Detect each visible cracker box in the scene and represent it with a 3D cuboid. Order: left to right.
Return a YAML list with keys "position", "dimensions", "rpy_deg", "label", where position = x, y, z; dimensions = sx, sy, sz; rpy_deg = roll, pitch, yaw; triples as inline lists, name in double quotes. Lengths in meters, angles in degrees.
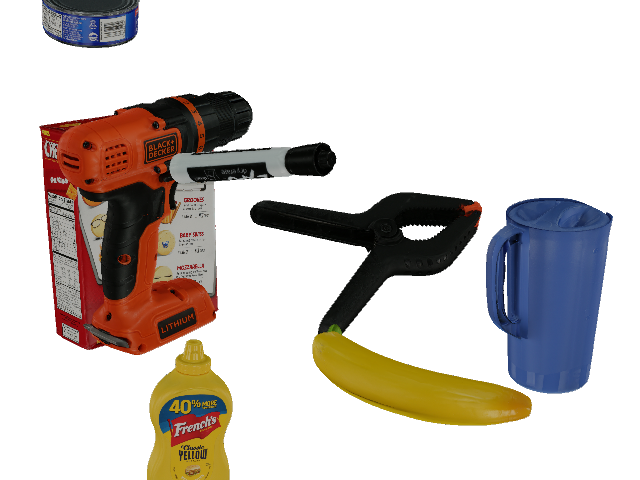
- position: [-0.187, -0.017, 1.062]
  dimensions: [0.163, 0.214, 0.072]
  rpy_deg: [-15, 21, -42]
  label: "cracker box"

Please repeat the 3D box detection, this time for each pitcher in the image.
- position: [0.296, 0.075, 1.395]
  dimensions: [0.149, 0.243, 0.144]
  rpy_deg: [5, 21, 15]
  label: "pitcher"

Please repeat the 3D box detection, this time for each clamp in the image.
- position: [0.057, 0.010, 0.967]
  dimensions: [0.209, 0.164, 0.036]
  rpy_deg: [-10, -41, -15]
  label: "clamp"

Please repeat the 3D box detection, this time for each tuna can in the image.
- position: [-0.205, -0.203, 0.954]
  dimensions: [0.086, 0.034, 0.086]
  rpy_deg: [5, 32, -4]
  label: "tuna can"

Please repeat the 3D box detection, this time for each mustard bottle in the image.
- position: [-0.151, 0.208, 1.247]
  dimensions: [0.096, 0.192, 0.058]
  rpy_deg: [0, 15, -15]
  label: "mustard bottle"

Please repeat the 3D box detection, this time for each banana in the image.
- position: [0.059, 0.101, 0.802]
  dimensions: [0.198, 0.037, 0.069]
  rpy_deg: [20, 37, 39]
  label: "banana"

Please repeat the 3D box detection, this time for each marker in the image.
- position: [-0.041, -0.045, 0.629]
  dimensions: [0.121, 0.020, 0.020]
  rpy_deg: [0, 0, 39]
  label: "marker"

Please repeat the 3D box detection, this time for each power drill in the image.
- position: [-0.121, -0.018, 0.834]
  dimensions: [0.057, 0.188, 0.184]
  rpy_deg: [17, 26, 36]
  label: "power drill"
